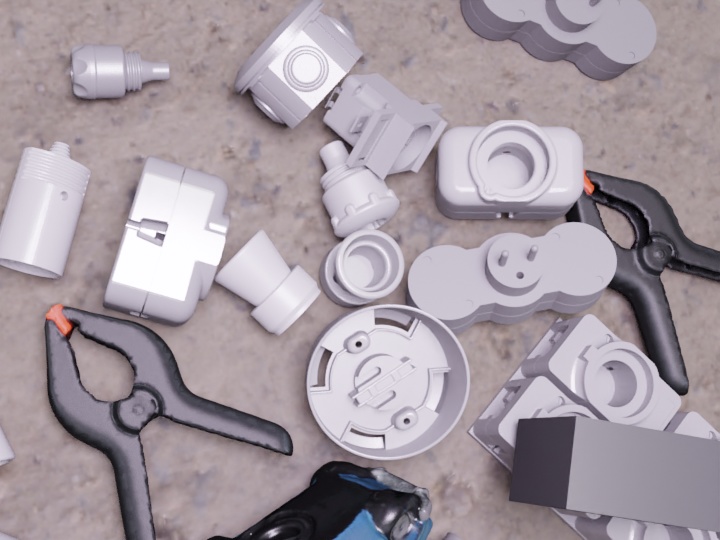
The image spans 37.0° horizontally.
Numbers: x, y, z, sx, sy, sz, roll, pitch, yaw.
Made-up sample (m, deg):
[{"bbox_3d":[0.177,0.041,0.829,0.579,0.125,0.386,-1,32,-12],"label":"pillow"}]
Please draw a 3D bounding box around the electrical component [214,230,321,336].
[{"bbox_3d":[-0.059,0.009,0.688,0.055,0.045,0.045,44,74,-5],"label":"electrical component"}]

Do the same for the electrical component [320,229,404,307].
[{"bbox_3d":[0.000,0.000,0.699,0.045,0.055,0.045,2,81,-14],"label":"electrical component"}]

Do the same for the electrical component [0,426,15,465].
[{"bbox_3d":[-0.234,0.086,0.633,0.044,0.044,0.065,-16,81,-17],"label":"electrical component"}]

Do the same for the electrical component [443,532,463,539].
[{"bbox_3d":[0.064,0.203,0.686,0.055,0.055,0.047,40,78,-6],"label":"electrical component"}]

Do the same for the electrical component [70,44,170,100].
[{"bbox_3d":[-0.154,-0.127,0.690,0.061,0.035,0.035,-4,82,-18],"label":"electrical component"}]

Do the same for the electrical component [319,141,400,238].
[{"bbox_3d":[-0.006,-0.055,0.713,0.048,0.048,0.062,-24,78,-17],"label":"electrical component"}]

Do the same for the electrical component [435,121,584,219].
[{"bbox_3d":[0.099,-0.066,0.722,0.095,0.059,0.053,0,81,1],"label":"electrical component"}]

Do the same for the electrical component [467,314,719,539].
[{"bbox_3d":[0.181,0.130,0.724,0.186,0.060,0.105,43,74,-5],"label":"electrical component"}]

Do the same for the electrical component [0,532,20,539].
[{"bbox_3d":[-0.197,0.202,0.622,0.077,0.043,0.079,27,76,-9],"label":"electrical component"}]

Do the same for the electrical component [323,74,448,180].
[{"bbox_3d":[0.014,-0.097,0.710,0.064,0.042,0.081,41,29,19],"label":"electrical component"}]

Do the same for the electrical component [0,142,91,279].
[{"bbox_3d":[-0.194,-0.039,0.661,0.043,0.043,0.081,15,78,-12],"label":"electrical component"}]

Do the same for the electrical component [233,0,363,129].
[{"bbox_3d":[-0.040,-0.133,0.698,0.051,0.080,0.080,43,74,-11],"label":"electrical component"}]

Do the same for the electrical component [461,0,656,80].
[{"bbox_3d":[0.147,-0.183,0.757,0.138,0.074,0.052,18,77,-11],"label":"electrical component"}]

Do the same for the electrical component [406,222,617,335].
[{"bbox_3d":[0.099,0.000,0.700,0.138,0.073,0.052,-10,69,-4],"label":"electrical component"}]

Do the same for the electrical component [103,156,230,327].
[{"bbox_3d":[-0.118,-0.016,0.672,0.059,0.054,0.095,17,78,-12],"label":"electrical component"}]

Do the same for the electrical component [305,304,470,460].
[{"bbox_3d":[0.014,0.069,0.684,0.099,0.064,0.099,0,92,-10],"label":"electrical component"}]
